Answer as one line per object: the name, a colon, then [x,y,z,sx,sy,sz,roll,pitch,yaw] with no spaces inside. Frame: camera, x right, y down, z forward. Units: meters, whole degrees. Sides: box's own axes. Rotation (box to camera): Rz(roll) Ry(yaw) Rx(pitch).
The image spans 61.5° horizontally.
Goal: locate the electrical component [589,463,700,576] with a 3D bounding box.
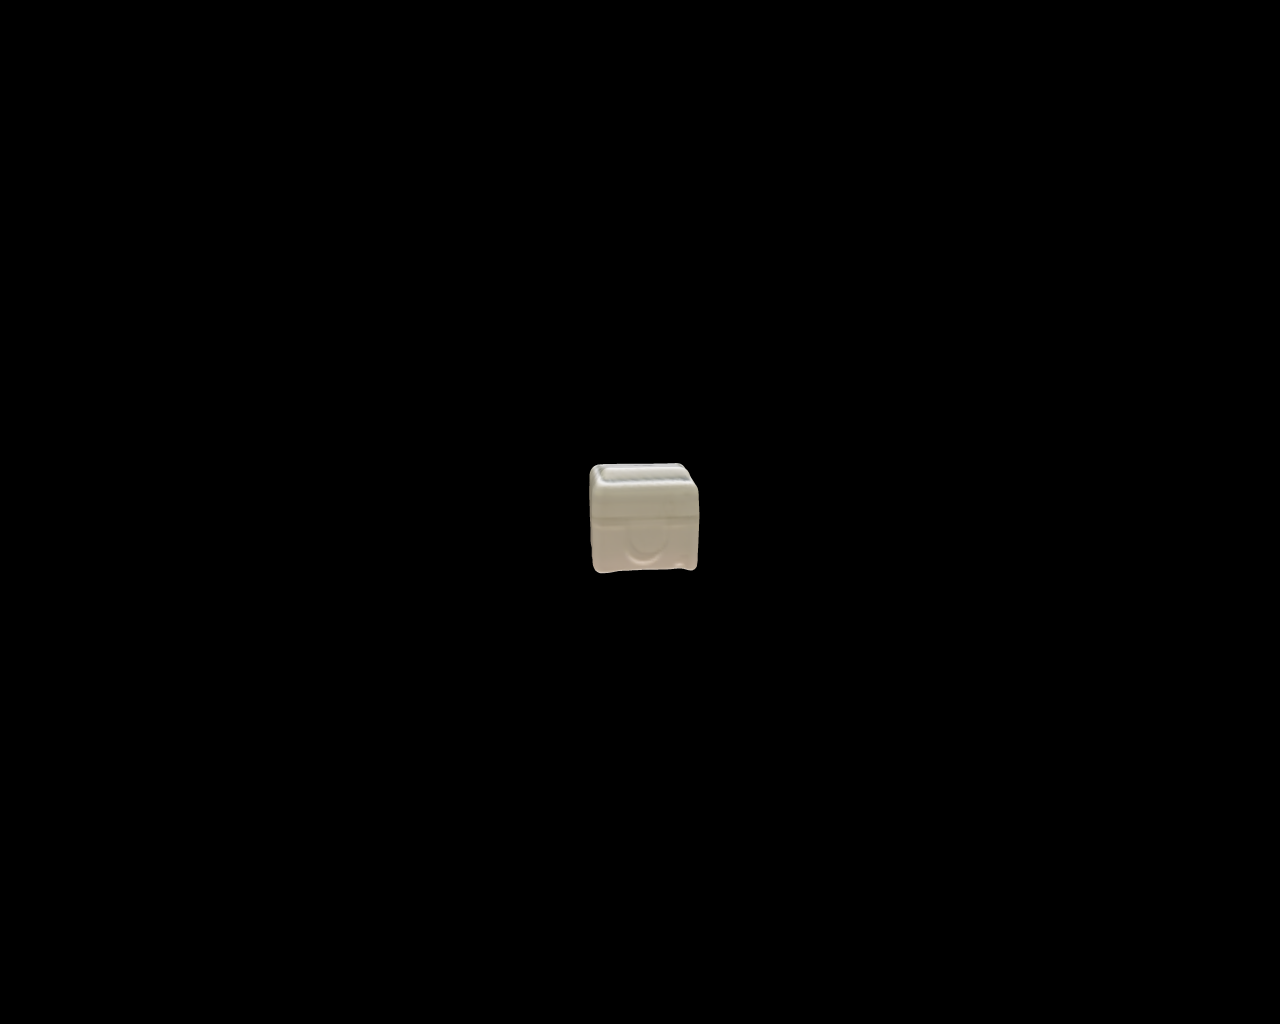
electrical component: [0.001,-0.003,0.650,0.062,0.061,0.096,-1,11,-4]
